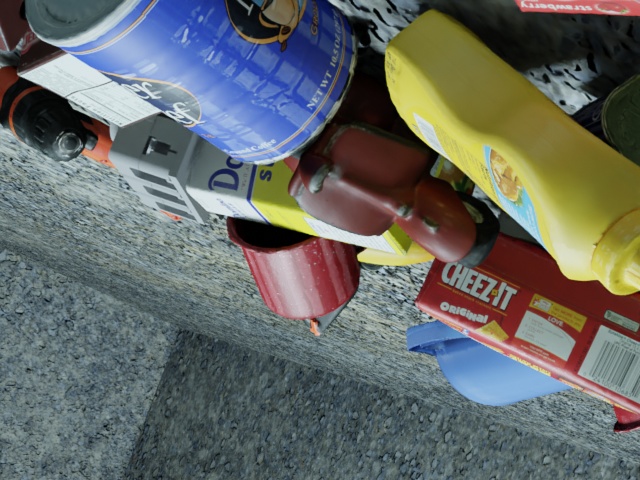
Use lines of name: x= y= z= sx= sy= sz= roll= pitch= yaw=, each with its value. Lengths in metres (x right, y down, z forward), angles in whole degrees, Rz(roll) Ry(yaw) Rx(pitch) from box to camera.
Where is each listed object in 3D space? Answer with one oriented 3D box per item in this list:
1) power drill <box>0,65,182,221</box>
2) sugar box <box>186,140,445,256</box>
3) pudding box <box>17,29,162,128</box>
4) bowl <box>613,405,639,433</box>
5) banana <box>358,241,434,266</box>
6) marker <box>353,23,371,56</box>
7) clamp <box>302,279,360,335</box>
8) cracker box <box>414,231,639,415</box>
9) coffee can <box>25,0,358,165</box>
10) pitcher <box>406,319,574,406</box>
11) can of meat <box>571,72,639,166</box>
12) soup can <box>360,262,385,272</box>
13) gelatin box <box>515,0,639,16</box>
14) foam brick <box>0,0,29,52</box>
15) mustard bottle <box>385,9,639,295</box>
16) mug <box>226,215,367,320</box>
power drill: x=-0.196 y=-0.084 z=0.953 sx=0.187 sy=0.057 sz=0.185 roll=30 pitch=-175 yaw=-38
sugar box: x=-0.005 y=-0.053 z=0.760 sx=0.176 sy=0.093 sz=0.048 roll=13 pitch=160 yaw=30
pudding box: x=-0.119 y=-0.115 z=0.668 sx=0.114 sy=0.039 sz=0.089 roll=-12 pitch=155 yaw=37
bowl: x=0.316 y=0.106 z=0.940 sx=0.055 sy=0.162 sz=0.162 roll=59 pitch=173 yaw=8
banana: x=0.000 y=-0.026 z=0.868 sx=0.197 sy=0.037 sz=0.070 roll=34 pitch=138 yaw=-7
marker: x=-0.014 y=-0.120 z=0.650 sx=0.020 sy=0.020 sz=0.121 roll=29 pitch=166 yaw=-40
clamp: x=-0.003 y=0.002 z=0.953 sx=0.165 sy=0.036 sz=0.210 roll=9 pitch=131 yaw=32
cracker box: x=0.160 y=0.055 z=0.760 sx=0.164 sy=0.072 sz=0.213 roll=25 pitch=179 yaw=11
coffee can: x=-0.062 y=-0.113 z=0.545 sx=0.103 sy=0.103 sz=0.140 roll=10 pitch=165 yaw=43
pitcher: x=0.192 y=0.084 z=0.989 sx=0.145 sy=0.149 sz=0.243 roll=46 pitch=164 yaw=0
can of meat: x=0.173 y=-0.034 z=0.558 sx=0.102 sy=0.057 sz=0.084 roll=55 pitch=169 yaw=-1
soup can: x=0.014 y=-0.010 z=1.013 sx=0.102 sy=0.068 sz=0.068 roll=10 pitch=165 yaw=38
gelatin box: x=0.109 y=-0.117 z=0.416 sx=0.089 sy=0.030 sz=0.073 roll=12 pitch=167 yaw=35
foam brick: x=-0.199 y=-0.160 z=0.630 sx=0.051 sy=0.053 sz=0.078 roll=21 pitch=152 yaw=13
mustard bottle: x=0.108 y=-0.034 z=0.521 sx=0.192 sy=0.058 sz=0.096 roll=51 pitch=179 yaw=42
mug: x=-0.005 y=0.001 z=0.818 sx=0.093 sy=0.117 sz=0.081 roll=52 pitch=165 yaw=49
